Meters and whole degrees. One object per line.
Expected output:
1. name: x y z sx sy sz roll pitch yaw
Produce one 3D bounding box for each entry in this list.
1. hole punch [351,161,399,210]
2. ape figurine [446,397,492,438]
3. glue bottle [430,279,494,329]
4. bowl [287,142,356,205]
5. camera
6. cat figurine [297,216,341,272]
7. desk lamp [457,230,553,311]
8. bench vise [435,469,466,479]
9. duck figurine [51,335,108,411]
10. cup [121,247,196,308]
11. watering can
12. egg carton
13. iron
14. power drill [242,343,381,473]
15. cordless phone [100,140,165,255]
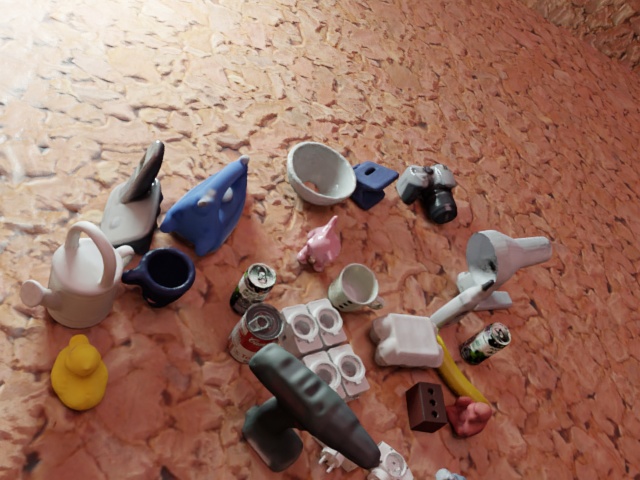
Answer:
1. hole punch: 0.116 -0.142 1.349 0.101 0.091 0.109 45 46 7
2. ape figurine: 0.290 0.334 1.087 0.076 0.092 0.078 33 46 -4
3. glue bottle: 0.305 0.129 1.197 0.078 0.173 0.037 -13 63 -37
4. bowl: -0.007 -0.136 1.283 0.168 0.074 0.167 16 50 -20
5. camera: 0.284 -0.117 1.424 0.143 0.100 0.136 3 55 -29
6. cat figurine: 0.011 0.004 1.156 0.067 0.117 0.128 30 46 -8
7. desk lamp: 0.397 0.063 1.275 0.204 0.213 0.118 0 56 -30
8. bench vise: 0.286 0.444 0.912 0.208 0.219 0.121 25 47 -12
9. duck figurine: -0.343 0.187 0.828 0.078 0.086 0.104 -5 59 -33
10. cup: -0.274 0.073 0.950 0.118 0.095 0.091 -5 59 -33
11. watering can: -0.352 0.051 0.851 0.101 0.193 0.173 32 46 -6
12. egg carton: 0.172 0.203 1.134 0.151 0.069 0.107 8 53 -25
13. iron: -0.189 -0.094 1.096 0.119 0.141 0.258 33 46 -4
14. power drill: -0.032 0.272 0.863 0.229 0.208 0.076 47 47 9
15. cordless phone: -0.311 -0.074 0.978 0.094 0.185 0.147 12 51 -23
